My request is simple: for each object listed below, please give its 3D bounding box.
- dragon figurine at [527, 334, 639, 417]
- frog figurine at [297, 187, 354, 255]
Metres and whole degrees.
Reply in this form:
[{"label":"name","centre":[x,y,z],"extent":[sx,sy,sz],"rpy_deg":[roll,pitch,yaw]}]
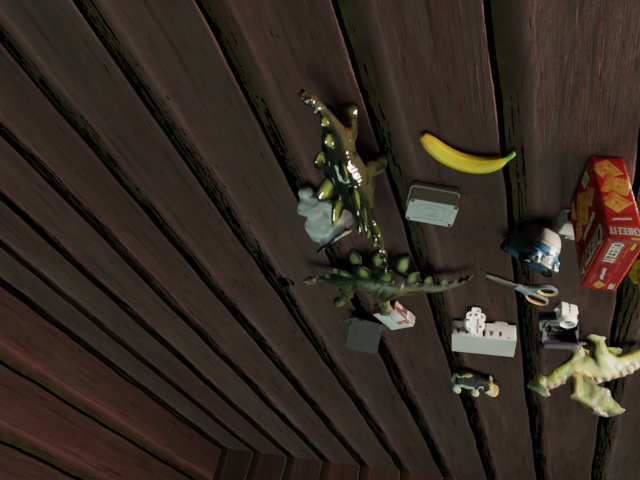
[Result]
[{"label":"dragon figurine","centre":[0.810,0.396,1.476],"extent":[0.409,0.248,0.120],"rpy_deg":[-6,134,28]},{"label":"frog figurine","centre":[0.004,-0.065,1.293],"extent":[0.160,0.124,0.135],"rpy_deg":[57,146,5]}]
